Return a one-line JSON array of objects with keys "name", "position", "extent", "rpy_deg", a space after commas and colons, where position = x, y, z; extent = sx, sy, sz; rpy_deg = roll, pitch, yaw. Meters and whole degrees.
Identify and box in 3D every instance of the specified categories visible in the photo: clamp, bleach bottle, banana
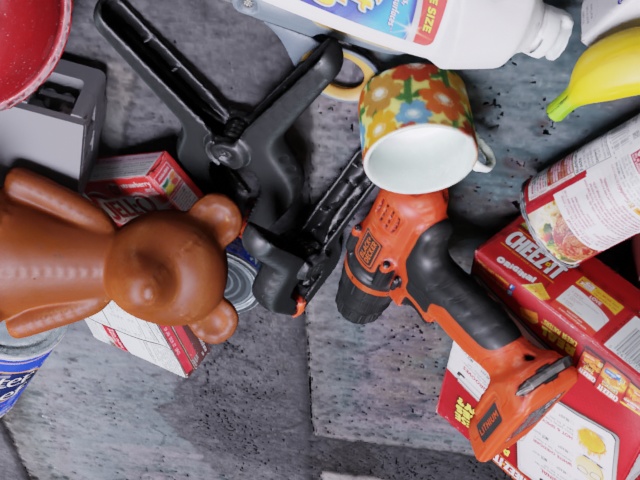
[{"name": "clamp", "position": [-0.049, -0.071, 0.715], "extent": [0.165, 0.036, 0.210], "rpy_deg": [11, 143, 22]}, {"name": "bleach bottle", "position": [0.029, -0.163, 0.585], "extent": [0.250, 0.068, 0.103], "rpy_deg": [19, 125, -15]}, {"name": "clamp", "position": [-0.005, 0.001, 0.777], "extent": [0.120, 0.039, 0.171], "rpy_deg": [-32, 162, -15]}, {"name": "banana", "position": [0.225, -0.090, 0.579], "extent": [0.198, 0.037, 0.069], "rpy_deg": [4, 161, 12]}]

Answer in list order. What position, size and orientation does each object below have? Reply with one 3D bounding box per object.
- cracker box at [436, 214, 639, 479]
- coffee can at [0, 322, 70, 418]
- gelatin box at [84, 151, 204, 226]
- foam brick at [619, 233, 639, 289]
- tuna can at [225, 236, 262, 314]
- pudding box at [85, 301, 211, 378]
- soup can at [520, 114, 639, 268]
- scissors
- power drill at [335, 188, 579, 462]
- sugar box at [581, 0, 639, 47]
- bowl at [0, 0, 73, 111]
[{"name": "cracker box", "position": [0.179, 0.105, 0.794], "extent": [0.164, 0.072, 0.214], "rpy_deg": [40, 149, 27]}, {"name": "coffee can", "position": [-0.283, 0.084, 0.908], "extent": [0.102, 0.102, 0.141], "rpy_deg": [26, 137, -17]}, {"name": "gelatin box", "position": [-0.124, -0.027, 0.776], "extent": [0.089, 0.030, 0.073], "rpy_deg": [-1, 138, 43]}, {"name": "foam brick", "position": [0.246, 0.020, 0.753], "extent": [0.053, 0.051, 0.078], "rpy_deg": [9, 139, 4]}, {"name": "tuna can", "position": [-0.082, 0.021, 0.843], "extent": [0.086, 0.033, 0.086], "rpy_deg": [7, 139, 5]}, {"name": "pudding box", "position": [-0.151, 0.057, 0.865], "extent": [0.114, 0.039, 0.090], "rpy_deg": [17, 144, 30]}, {"name": "soup can", "position": [0.190, -0.033, 0.692], "extent": [0.068, 0.068, 0.102], "rpy_deg": [35, 133, -25]}, {"name": "scissors", "position": [-0.038, -0.134, 0.668], "extent": [0.202, 0.016, 0.096], "rpy_deg": [10, 140, 2]}, {"name": "power drill", "position": [0.085, 0.061, 0.758], "extent": [0.188, 0.057, 0.185], "rpy_deg": [52, 153, 19]}, {"name": "sugar box", "position": [0.234, -0.148, 0.569], "extent": [0.093, 0.048, 0.177], "rpy_deg": [29, 140, -21]}, {"name": "bowl", "position": [-0.230, -0.142, 0.624], "extent": [0.162, 0.055, 0.162], "rpy_deg": [1, 112, 1]}]
